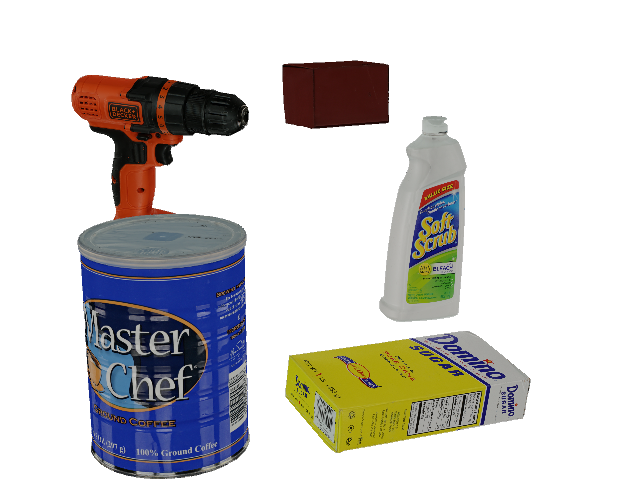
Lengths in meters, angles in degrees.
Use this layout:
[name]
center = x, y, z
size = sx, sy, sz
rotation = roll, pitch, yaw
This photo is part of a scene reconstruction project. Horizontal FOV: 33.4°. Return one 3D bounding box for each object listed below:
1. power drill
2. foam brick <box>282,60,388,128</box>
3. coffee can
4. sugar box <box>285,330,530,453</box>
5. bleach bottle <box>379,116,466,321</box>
[power drill]
center = -0.154, -0.073, 1.069
size = 0.185, 0.188, 0.057
rotation = 11, 30, 20
[foam brick]
center = 0.013, -0.125, 0.910
size = 0.078, 0.051, 0.053
rotation = -8, 16, -29
[coffee can]
center = -0.097, 0.063, 0.672
size = 0.103, 0.140, 0.103
rotation = 0, 16, 0
[sugar box]
center = 0.070, 0.118, 0.862
size = 0.176, 0.048, 0.093
rotation = -8, 26, -25
[bleach bottle]
center = 0.129, -0.028, 1.331
size = 0.102, 0.251, 0.068
rotation = -4, 16, -17
